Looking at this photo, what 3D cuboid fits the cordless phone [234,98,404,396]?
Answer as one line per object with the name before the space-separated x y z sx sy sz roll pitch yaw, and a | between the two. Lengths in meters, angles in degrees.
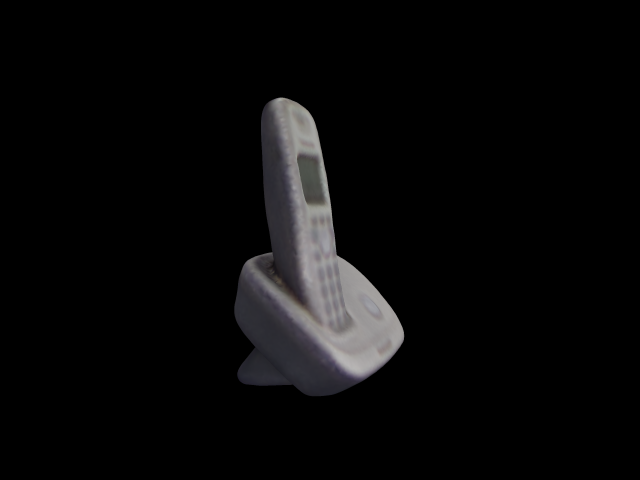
cordless phone | 0.004 0.001 0.400 0.094 0.185 0.148 1 4 20
